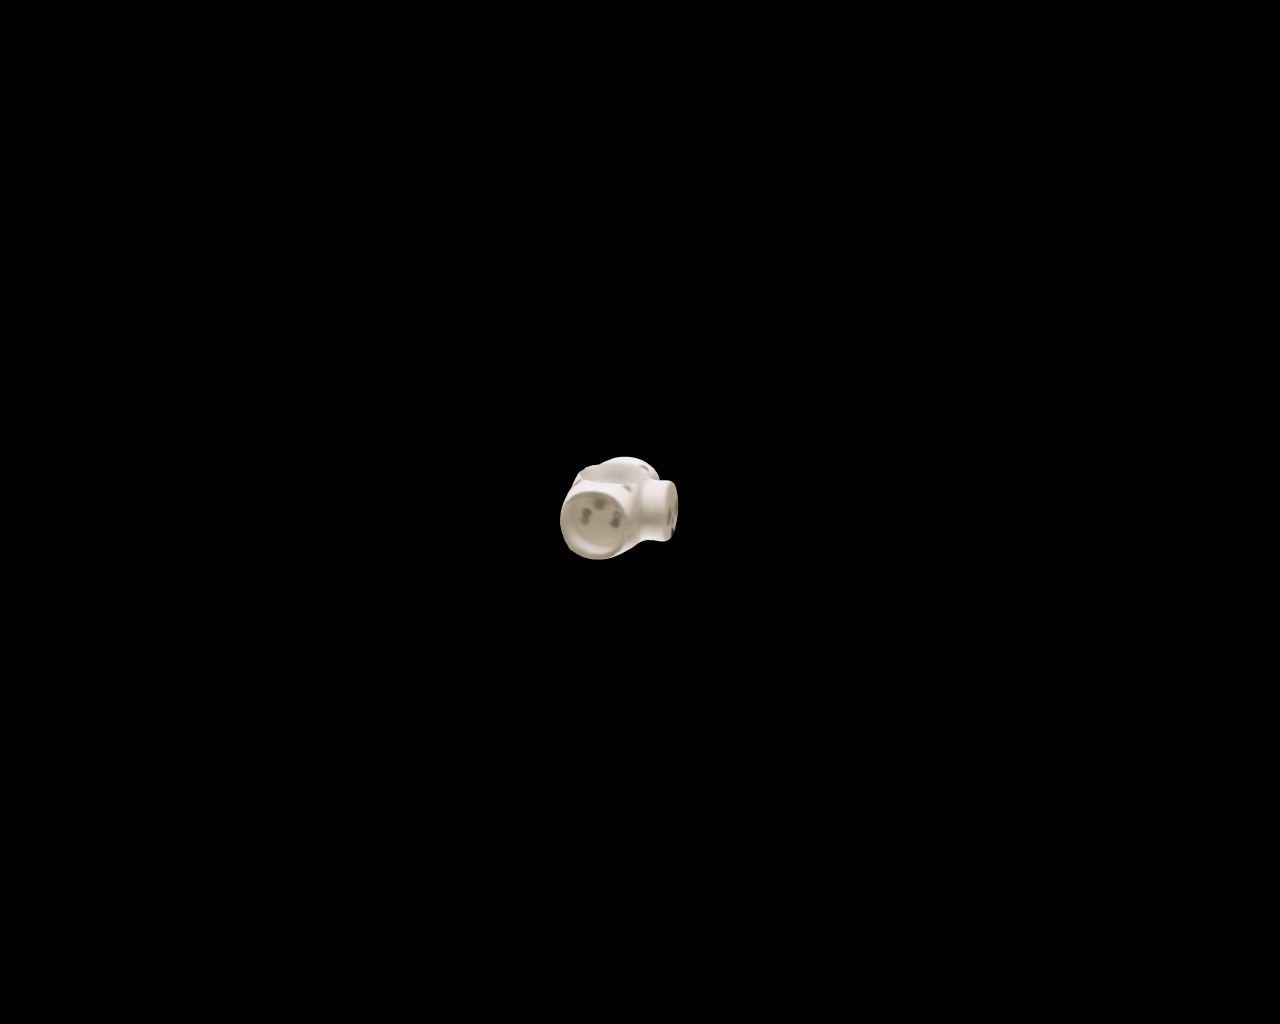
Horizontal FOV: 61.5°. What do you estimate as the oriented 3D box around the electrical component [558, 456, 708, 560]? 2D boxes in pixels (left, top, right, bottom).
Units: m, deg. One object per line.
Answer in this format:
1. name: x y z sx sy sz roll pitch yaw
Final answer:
1. electrical component: 0.001 -0.003 0.650 0.079 0.044 0.077 5 19 15
